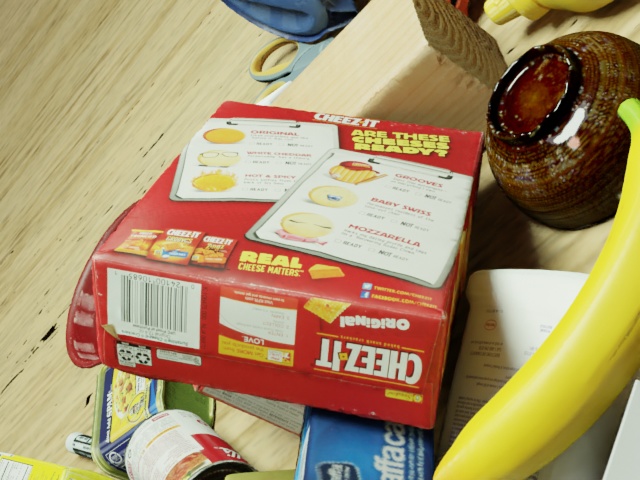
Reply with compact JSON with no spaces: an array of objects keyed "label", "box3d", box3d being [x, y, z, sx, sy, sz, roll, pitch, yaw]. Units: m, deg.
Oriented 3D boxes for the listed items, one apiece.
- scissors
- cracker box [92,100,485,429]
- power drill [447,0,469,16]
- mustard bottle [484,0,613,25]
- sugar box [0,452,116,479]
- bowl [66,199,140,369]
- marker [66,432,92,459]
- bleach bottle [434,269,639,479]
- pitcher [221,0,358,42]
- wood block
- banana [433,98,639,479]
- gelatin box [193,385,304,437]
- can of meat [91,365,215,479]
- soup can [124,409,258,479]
[{"label":"scissors","box3d":[0.000,-0.139,0.885,0.202,0.016,0.096,5,76,52]},{"label":"cracker box","box3d":[-0.004,0.001,0.569,0.213,0.164,0.072,-65,-19,-60]},{"label":"power drill","box3d":[0.117,-0.245,0.756,0.188,0.057,0.184,-48,34,21]},{"label":"mustard bottle","box3d":[0.174,-0.191,0.630,0.192,0.058,0.096,-36,44,35]},{"label":"sugar box","box3d":[-0.198,0.201,0.826,0.177,0.093,0.048,-12,55,53]},{"label":"bowl","box3d":[-0.154,0.044,0.923,0.162,0.055,0.162,-36,39,36]},{"label":"marker","box3d":[-0.181,0.176,0.892,0.121,0.020,0.020,-4,62,55]},{"label":"bleach bottle","box3d":[0.084,0.141,0.494,0.103,0.068,0.251,-1,67,58]},{"label":"pitcher","box3d":[-0.005,-0.302,0.887,0.145,0.149,0.242,11,66,53]},{"label":"wood block","box3d":[0.023,-0.065,0.719,0.206,0.090,0.090,-42,36,28]},{"label":"banana","box3d":[0.115,0.031,0.448,0.198,0.037,0.070,-60,19,-5]},{"label":"gelatin box","box3d":[-0.051,0.087,0.705,0.030,0.089,0.073,-57,31,8]},{"label":"can of meat","box3d":[-0.127,0.123,0.820,0.084,0.057,0.102,-38,38,30]},{"label":"soup can","box3d":[-0.085,0.161,0.716,0.068,0.068,0.102,-62,30,-2]}]
